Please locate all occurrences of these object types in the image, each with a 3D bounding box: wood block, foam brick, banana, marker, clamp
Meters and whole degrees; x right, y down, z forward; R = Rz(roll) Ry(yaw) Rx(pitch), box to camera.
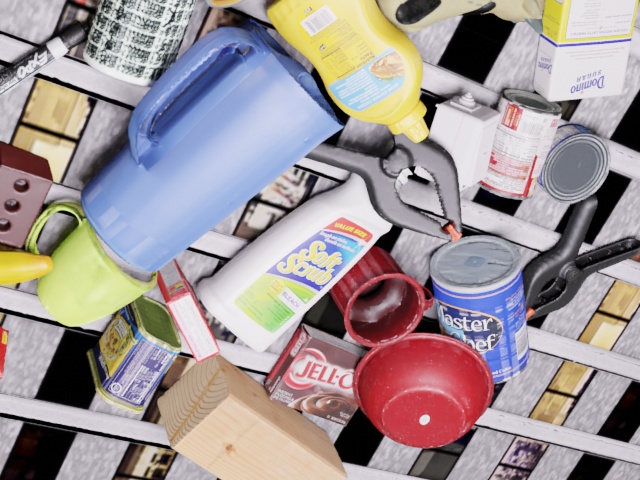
[{"bbox_3d":[-0.075,0.228,1.218,0.091,0.090,0.205,-43,124,8],"label":"wood block"},{"bbox_3d":[-0.292,-0.043,1.006,0.052,0.051,0.078,19,110,-28],"label":"foam brick"},{"bbox_3d":[-0.356,0.020,1.009,0.197,0.070,0.037,10,73,-17],"label":"banana"},{"bbox_3d":[-0.260,-0.161,0.970,0.121,0.020,0.020,-33,124,0],"label":"marker"},{"bbox_3d":[0.065,-0.078,1.082,0.164,0.036,0.210,-32,94,5],"label":"clamp"},{"bbox_3d":[0.305,0.033,1.278,0.120,0.039,0.172,30,108,-26],"label":"clamp"}]

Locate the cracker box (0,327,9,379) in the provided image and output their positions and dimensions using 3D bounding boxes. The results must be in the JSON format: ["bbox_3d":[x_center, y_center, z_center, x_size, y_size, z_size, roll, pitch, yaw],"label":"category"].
[{"bbox_3d":[-0.430,0.095,1.003,0.164,0.072,0.213,-35,127,23],"label":"cracker box"}]

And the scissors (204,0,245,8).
[{"bbox_3d":[-0.025,-0.277,0.949,0.201,0.016,0.096,-36,150,-14],"label":"scissors"}]

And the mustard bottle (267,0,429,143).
[{"bbox_3d":[0.042,-0.170,1.014,0.096,0.058,0.191,-28,111,32],"label":"mustard bottle"}]

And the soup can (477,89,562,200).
[{"bbox_3d":[0.212,-0.103,1.148,0.068,0.068,0.102,5,116,-23],"label":"soup can"}]

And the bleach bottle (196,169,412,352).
[{"bbox_3d":[-0.007,0.001,1.131,0.251,0.068,0.102,-44,121,4],"label":"bleach bottle"}]

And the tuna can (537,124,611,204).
[{"bbox_3d":[0.281,-0.086,1.203,0.086,0.034,0.086,-9,121,-15],"label":"tuna can"}]

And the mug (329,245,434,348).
[{"bbox_3d":[0.069,0.058,1.178,0.117,0.081,0.093,1,118,-21],"label":"mug"}]

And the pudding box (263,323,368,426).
[{"bbox_3d":[0.004,0.157,1.236,0.113,0.039,0.090,24,107,-30],"label":"pudding box"}]

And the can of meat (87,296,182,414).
[{"bbox_3d":[-0.191,0.115,1.104,0.057,0.102,0.084,28,103,-30],"label":"can of meat"}]

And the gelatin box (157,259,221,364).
[{"bbox_3d":[-0.139,0.074,1.116,0.030,0.073,0.089,-27,124,-5],"label":"gelatin box"}]

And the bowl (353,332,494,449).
[{"bbox_3d":[0.116,0.183,1.200,0.162,0.055,0.162,3,125,4],"label":"bowl"}]

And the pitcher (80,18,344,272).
[{"bbox_3d":[-0.112,-0.087,1.000,0.243,0.145,0.149,-40,102,9],"label":"pitcher"}]

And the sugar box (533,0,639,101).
[{"bbox_3d":[0.281,-0.236,1.112,0.093,0.048,0.176,-7,124,-17],"label":"sugar box"}]

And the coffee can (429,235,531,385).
[{"bbox_3d":[0.184,0.080,1.220,0.102,0.103,0.140,-19,123,-10],"label":"coffee can"}]
